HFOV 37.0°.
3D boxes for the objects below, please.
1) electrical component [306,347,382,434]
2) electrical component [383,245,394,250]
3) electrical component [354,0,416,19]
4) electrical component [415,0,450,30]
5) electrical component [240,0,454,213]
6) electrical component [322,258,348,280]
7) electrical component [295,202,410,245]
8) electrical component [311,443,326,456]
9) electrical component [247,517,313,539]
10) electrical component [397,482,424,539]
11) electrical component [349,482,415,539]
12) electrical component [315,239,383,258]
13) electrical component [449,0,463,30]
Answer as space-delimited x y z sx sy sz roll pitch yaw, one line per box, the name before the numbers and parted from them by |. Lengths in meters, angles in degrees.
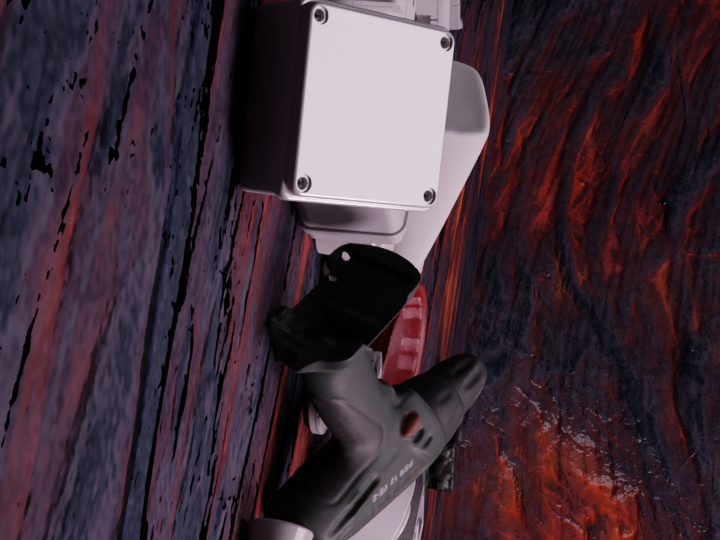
electrical component | -0.013 0.097 0.886 0.080 0.051 0.080 7 90 -81
electrical component | 0.011 -0.047 0.942 0.079 0.044 0.077 -107 -148 -69
electrical component | 0.014 -0.211 0.836 0.089 0.050 0.055 33 63 -79
electrical component | 0.049 -0.235 0.977 0.105 0.060 0.186 -80 171 -46
electrical component | -0.007 -0.092 0.617 0.109 0.056 0.108 3 96 -38
electrical component | 0.000 0.000 0.883 0.062 0.043 0.043 -30 129 -51
electrical component | 0.001 -0.079 0.768 0.057 0.078 0.113 76 22 -57
electrical component | -0.029 0.175 0.896 0.035 0.035 0.061 87 15 -45
electrical component | -0.058 0.195 0.705 0.045 0.045 0.055 78 21 -63
electrical component | 0.003 0.265 0.980 0.150 0.089 0.061 -72 165 -51
electrical component | 0.008 0.204 0.921 0.108 0.060 0.108 -59 -172 14
electrical component | -0.007 -0.035 0.840 0.055 0.047 0.055 7 90 -81
electrical component | 0.077 -0.308 1.137 0.061 0.061 0.096 71 20 -69
